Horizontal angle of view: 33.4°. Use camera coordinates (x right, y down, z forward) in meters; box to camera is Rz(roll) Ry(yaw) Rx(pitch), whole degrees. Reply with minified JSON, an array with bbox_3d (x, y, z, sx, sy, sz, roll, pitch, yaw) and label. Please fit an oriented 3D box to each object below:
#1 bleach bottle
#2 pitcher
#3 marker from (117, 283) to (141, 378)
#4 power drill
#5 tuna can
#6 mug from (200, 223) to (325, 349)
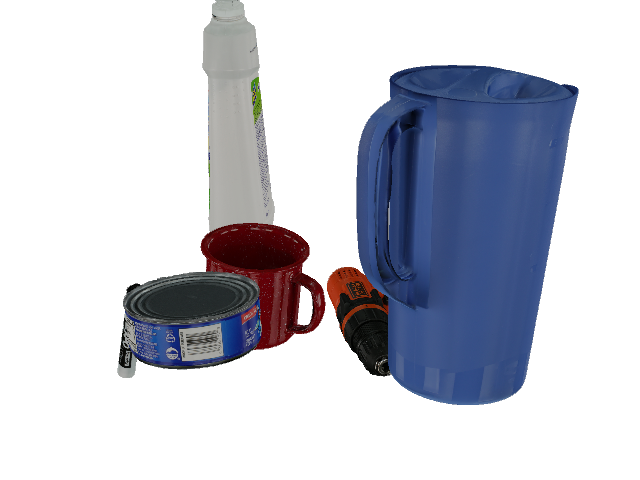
[{"bbox_3d":[-0.086,-0.125,1.077,0.068,0.251,0.102,-1,29,1],"label":"bleach bottle"},{"bbox_3d":[0.102,-0.003,0.791,0.149,0.243,0.145,4,19,5],"label":"pitcher"},{"bbox_3d":[-0.197,0.094,1.111,0.020,0.121,0.020,9,35,-7],"label":"marker"},{"bbox_3d":[0.111,0.075,1.129,0.187,0.057,0.184,-6,29,-11],"label":"power drill"},{"bbox_3d":[-0.080,0.049,0.673,0.086,0.034,0.086,-3,18,1],"label":"tuna can"},{"bbox_3d":[-0.048,0.044,0.918,0.117,0.081,0.093,17,29,24],"label":"mug"}]
